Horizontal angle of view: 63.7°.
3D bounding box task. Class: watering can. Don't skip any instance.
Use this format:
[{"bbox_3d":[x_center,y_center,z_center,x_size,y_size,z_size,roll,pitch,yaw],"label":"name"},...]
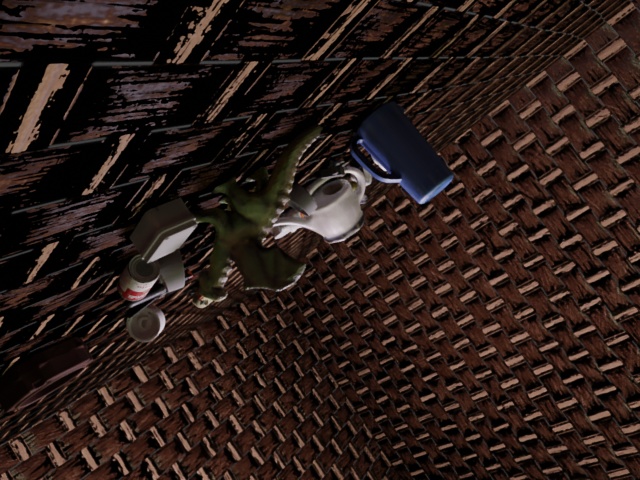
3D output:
[{"bbox_3d":[0.005,-0.079,1.569,0.349,0.220,0.105,-35,-145,-8],"label":"watering can"}]

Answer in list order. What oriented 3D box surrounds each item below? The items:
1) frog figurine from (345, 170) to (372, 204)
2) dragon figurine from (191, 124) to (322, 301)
[{"bbox_3d":[0.121,-0.200,1.834,0.139,0.124,0.156,-22,132,-32],"label":"frog figurine"},{"bbox_3d":[-0.108,-0.019,1.006,0.406,0.244,0.122,-34,170,19],"label":"dragon figurine"}]
